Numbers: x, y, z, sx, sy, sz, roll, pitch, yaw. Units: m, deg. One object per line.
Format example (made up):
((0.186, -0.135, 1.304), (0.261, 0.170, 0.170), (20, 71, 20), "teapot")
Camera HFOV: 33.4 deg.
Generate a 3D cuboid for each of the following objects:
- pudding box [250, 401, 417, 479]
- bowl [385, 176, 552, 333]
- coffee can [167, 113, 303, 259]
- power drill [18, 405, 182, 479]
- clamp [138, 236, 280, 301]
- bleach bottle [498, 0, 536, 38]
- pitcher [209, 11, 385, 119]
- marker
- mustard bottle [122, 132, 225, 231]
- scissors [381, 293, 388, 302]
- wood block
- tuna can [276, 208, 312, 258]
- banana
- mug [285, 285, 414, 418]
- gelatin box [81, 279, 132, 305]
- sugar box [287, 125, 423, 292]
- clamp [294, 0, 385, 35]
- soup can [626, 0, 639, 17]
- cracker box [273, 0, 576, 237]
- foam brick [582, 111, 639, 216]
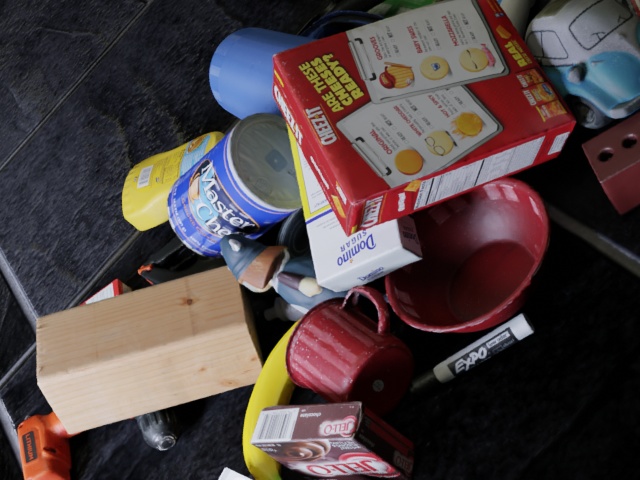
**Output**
((0.012, 0.174, 0.909), (0.114, 0.090, 0.039), (-8, 52, 38), "pudding box")
((0.139, 0.023, 0.939), (0.162, 0.055, 0.162), (-24, 43, 25), "bowl")
((-0.079, -0.052, 1.079), (0.141, 0.102, 0.102), (-33, 37, 50), "coffee can")
((-0.232, 0.196, 1.138), (0.188, 0.057, 0.184), (-39, 37, 7), "power drill")
((-0.112, 0.022, 1.182), (0.210, 0.036, 0.164), (-22, 46, 23), "clamp")
((0.157, -0.201, 1.100), (0.103, 0.068, 0.250), (-2, 55, 43), "bleach bottle")
((-0.019, -0.176, 1.190), (0.149, 0.145, 0.243), (-20, 28, -26), "pitcher")
((0.128, 0.101, 0.918), (0.121, 0.020, 0.020), (-34, 42, 17), "marker")
((-0.148, -0.080, 1.278), (0.192, 0.058, 0.096), (-20, 43, 30), "mustard bottle")
((0.048, -0.014, 1.082), (0.096, 0.016, 0.202), (-43, 41, 10), "scissors")
((-0.167, 0.108, 1.061), (0.206, 0.090, 0.091), (-15, 44, 0), "wood block")
((-0.007, 0.001, 1.090), (0.086, 0.033, 0.086), (-29, 51, 42), "tuna can")
((-0.034, 0.151, 1.014), (0.070, 0.037, 0.197), (-1, 58, 22), "banana")
((0.033, 0.098, 0.944), (0.082, 0.093, 0.117), (32, 111, 45), "mug")
((-0.258, 0.100, 1.256), (0.089, 0.030, 0.073), (-35, 43, 16), "gelatin box")
((0.030, -0.048, 0.984), (0.093, 0.048, 0.176), (-24, 63, 27), "sugar box")
((0.023, -0.270, 1.277), (0.172, 0.039, 0.120), (-44, 18, 17), "clamp")
((0.331, -0.227, 0.958), (0.102, 0.068, 0.068), (-24, 46, 26), "soup can")
((0.087, -0.115, 0.933), (0.213, 0.072, 0.164), (-21, 65, -13), "cracker box")
((0.271, -0.069, 0.900), (0.078, 0.051, 0.053), (-31, 42, 20), "foam brick")
